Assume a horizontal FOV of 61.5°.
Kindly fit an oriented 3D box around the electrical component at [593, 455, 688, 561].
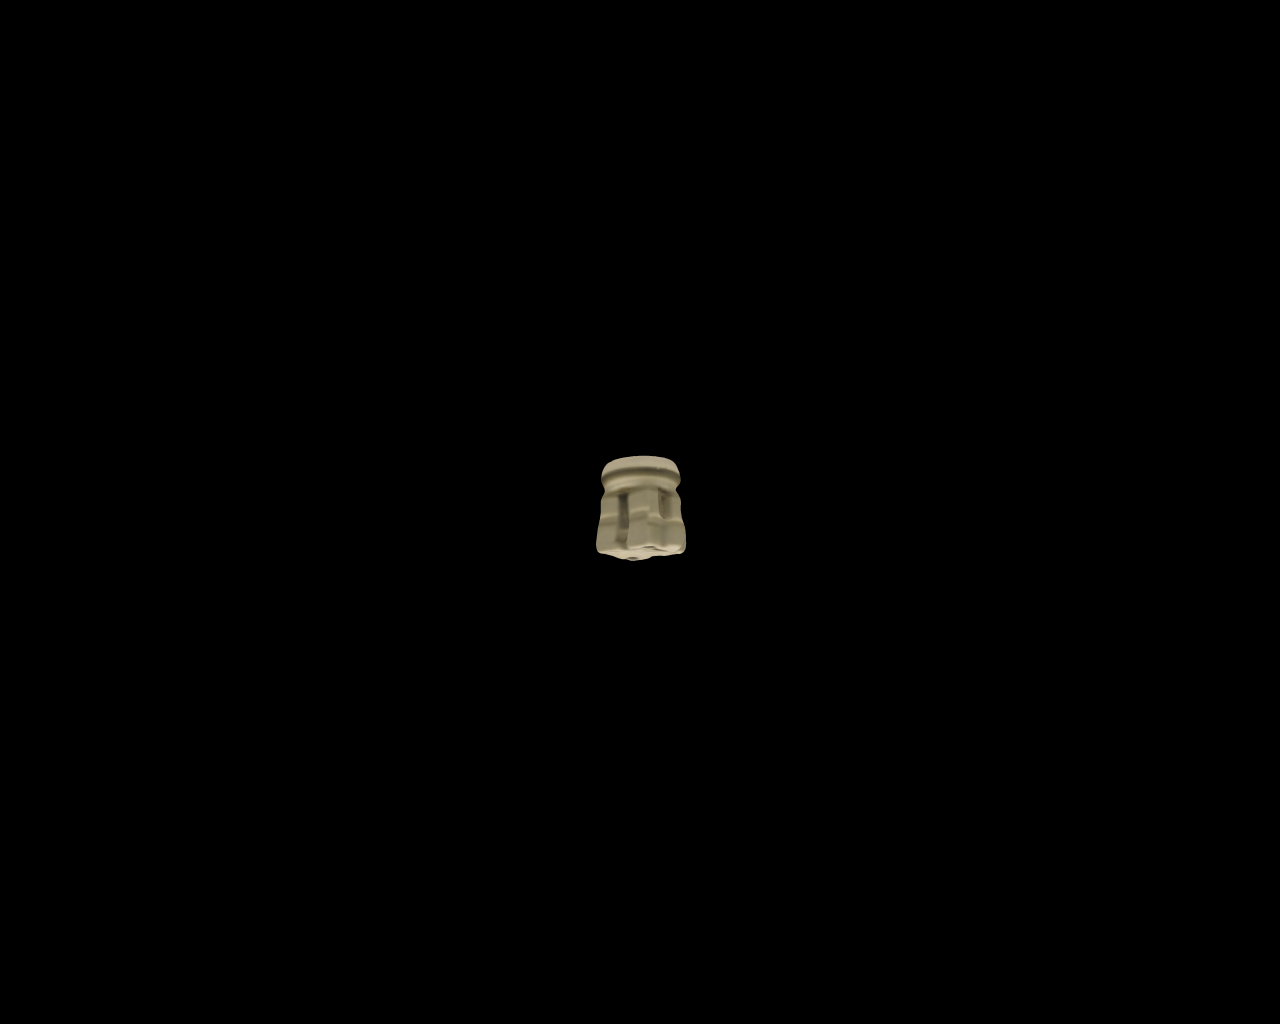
[{"bbox_3d":[0.001,-0.003,0.650,0.066,0.055,0.048,-11,-17,37],"label":"electrical component"}]
